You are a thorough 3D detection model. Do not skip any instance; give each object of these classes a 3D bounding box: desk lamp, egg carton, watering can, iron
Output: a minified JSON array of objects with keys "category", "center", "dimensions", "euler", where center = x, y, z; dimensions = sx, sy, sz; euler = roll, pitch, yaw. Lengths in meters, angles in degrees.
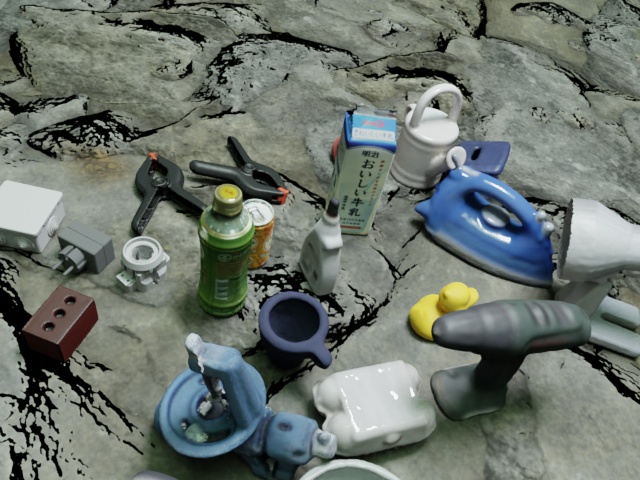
[{"category":"desk lamp","center":[0.430,0.049,0.854],"dimensions":[0.203,0.213,0.118],"euler":[20,48,5]},{"category":"egg carton","center":[0.069,0.214,0.728],"dimensions":[0.150,0.069,0.107],"euler":[-8,52,-18]},{"category":"watering can","center":[0.201,-0.188,1.022],"dimensions":[0.101,0.194,0.172],"euler":[-31,62,-32]},{"category":"iron","center":[0.295,-0.035,0.945],"dimensions":[0.257,0.141,0.119],"euler":[33,51,16]}]

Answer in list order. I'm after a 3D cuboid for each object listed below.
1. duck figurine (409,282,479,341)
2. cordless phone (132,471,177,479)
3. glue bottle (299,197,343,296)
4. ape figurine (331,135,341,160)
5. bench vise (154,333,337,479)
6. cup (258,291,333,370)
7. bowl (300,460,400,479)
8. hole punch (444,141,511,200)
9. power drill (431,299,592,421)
[{"category":"duck figurine","center":[0.186,0.098,0.844],"dimensions":[0.105,0.086,0.077],"euler":[-10,53,-20]},{"category":"cordless phone","center":[-0.119,0.283,0.549],"dimensions":[0.147,0.185,0.094],"euler":[12,48,-1]},{"category":"glue bottle","center":[0.008,0.003,0.828],"dimensions":[0.037,0.173,0.078],"euler":[-13,53,-22]},{"category":"ape figurine","center":[0.061,-0.176,1.049],"dimensions":[0.078,0.092,0.076],"euler":[-33,63,-33]},{"category":"bench vise","center":[-0.080,0.174,0.629],"dimensions":[0.207,0.220,0.121],"euler":[4,49,-9]},{"category":"cup","center":[-0.030,0.138,0.755],"dimensions":[0.092,0.095,0.117],"euler":[-30,62,-32]},{"category":"bowl","center":[0.031,0.331,0.616],"dimensions":[0.167,0.075,0.167],"euler":[6,49,-7]},{"category":"hole punch","center":[0.292,-0.142,1.072],"dimensions":[0.101,0.091,0.109],"euler":[24,49,9]},{"category":"power drill","center":[0.218,0.147,0.726],"dimensions":[0.230,0.208,0.075],"euler":[-8,52,-19]}]
